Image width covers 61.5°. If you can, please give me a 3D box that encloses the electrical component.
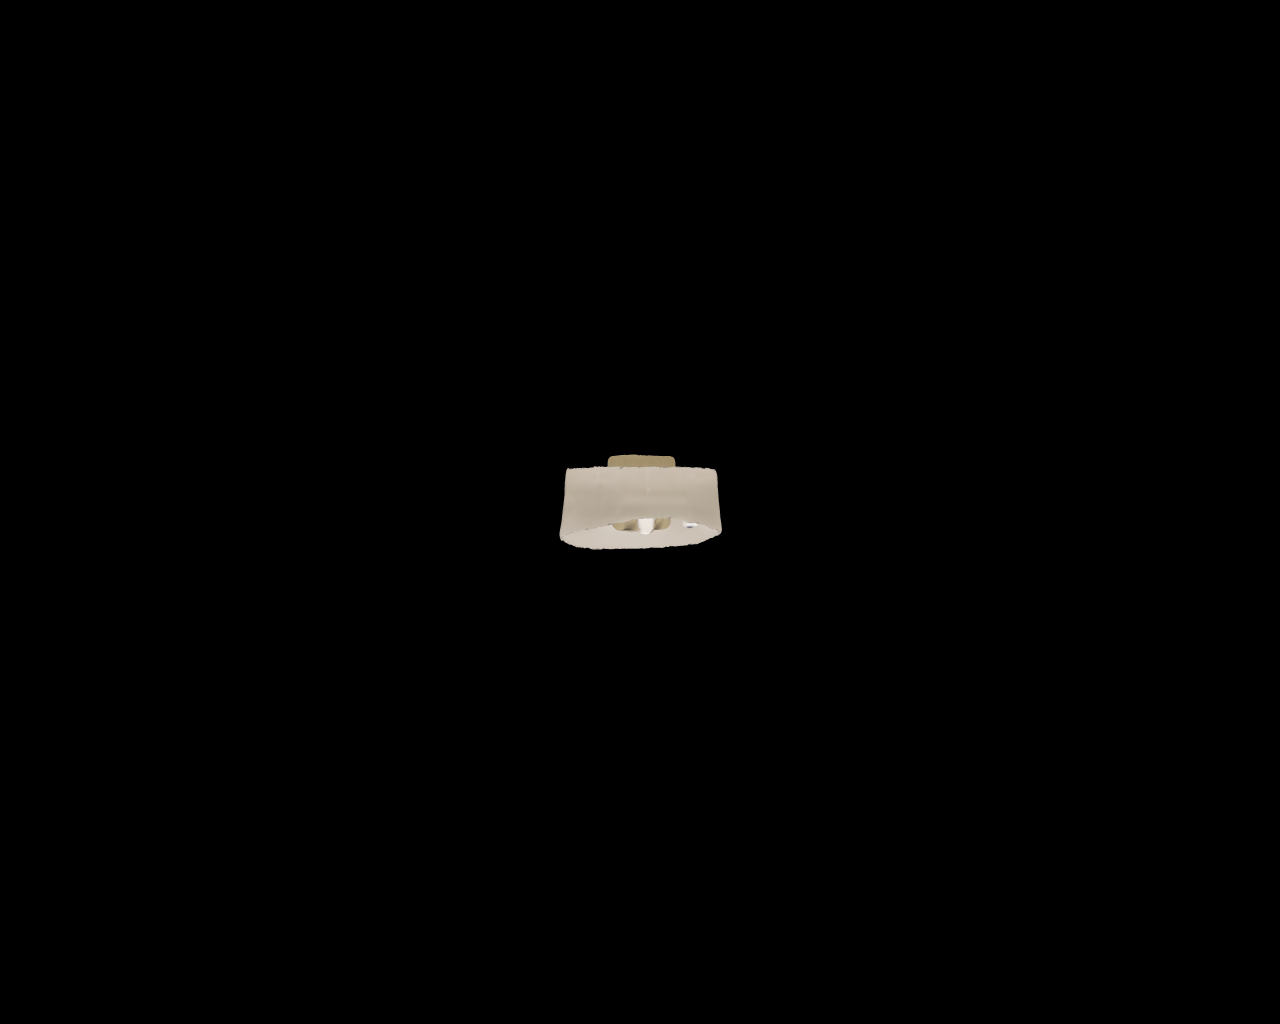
[{"bbox_3d":[0.001,-0.003,0.650,0.099,0.064,0.099,0,2,0],"label":"electrical component"}]
